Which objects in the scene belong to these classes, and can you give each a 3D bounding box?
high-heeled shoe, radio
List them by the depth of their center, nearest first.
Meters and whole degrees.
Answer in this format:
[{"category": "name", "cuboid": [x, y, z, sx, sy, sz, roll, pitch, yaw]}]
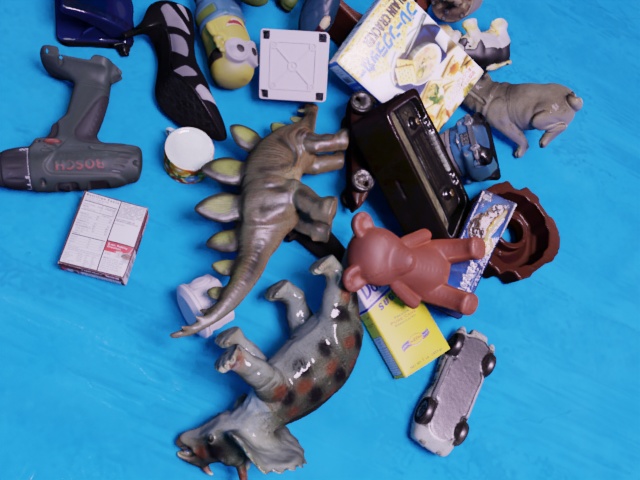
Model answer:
[{"category": "radio", "cuboid": [0.150, -0.111, 0.843, 0.131, 0.073, 0.229, -48, 116, -45]}, {"category": "high-heeled shoe", "cuboid": [-0.199, -0.270, 0.852, 0.248, 0.086, 0.145, 50, 46, -3]}]

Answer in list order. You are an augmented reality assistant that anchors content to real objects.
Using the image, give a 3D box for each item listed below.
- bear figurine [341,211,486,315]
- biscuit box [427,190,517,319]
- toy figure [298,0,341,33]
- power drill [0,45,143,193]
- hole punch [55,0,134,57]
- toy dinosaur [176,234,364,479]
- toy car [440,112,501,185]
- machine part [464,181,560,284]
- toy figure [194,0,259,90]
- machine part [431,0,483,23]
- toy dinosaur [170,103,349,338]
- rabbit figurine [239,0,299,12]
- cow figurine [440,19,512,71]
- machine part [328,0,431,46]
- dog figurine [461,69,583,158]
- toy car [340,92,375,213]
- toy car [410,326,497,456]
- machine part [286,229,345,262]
[{"category": "bear figurine", "cuboid": [0.128, 0.031, 0.742, 0.195, 0.132, 0.120, 21, 78, -49]}, {"category": "biscuit box", "cuboid": [0.236, 0.024, 0.850, 0.059, 0.063, 0.202, 25, 89, 9]}, {"category": "toy figure", "cuboid": [-0.020, -0.348, 0.907, 0.058, 0.154, 0.064, 25, 22, -20]}, {"category": "power drill", "cuboid": [-0.368, -0.165, 0.757, 0.232, 0.086, 0.207, 4, 68, -17]}, {"category": "hole punch", "cuboid": [-0.347, -0.365, 0.825, 0.116, 0.092, 0.142, -5, 71, -22]}, {"category": "toy dinosaur", "cuboid": [-0.018, 0.156, 0.730, 0.405, 0.131, 0.192, -40, 107, -24]}, {"category": "toy car", "cuboid": [0.247, -0.150, 0.923, 0.103, 0.161, 0.109, -14, 81, 25]}, {"category": "machine part", "cuboid": [0.322, -0.012, 0.932, 0.179, 0.056, 0.179, 5, 72, -14]}, {"category": "toy figure", "cuboid": [-0.156, -0.330, 0.875, 0.082, 0.089, 0.180, -16, 70, -26]}, {"category": "machine part", "cuboid": [0.259, -0.452, 1.002, 0.079, 0.079, 0.243, 41, 35, -1]}, {"category": "toy dinosaur", "cuboid": [-0.072, -0.057, 0.777, 0.199, 0.105, 0.471, 11, 51, 3]}, {"category": "rabbit figurine", "cuboid": [-0.104, -0.449, 0.882, 0.159, 0.121, 0.170, 26, 43, -7]}, {"category": "cow figurine", "cuboid": [0.289, -0.367, 1.032, 0.167, 0.068, 0.098, -9, 82, -18]}, {"category": "machine part", "cuboid": [0.085, -0.447, 0.984, 0.201, 0.087, 0.201, 45, 66, -1]}, {"category": "dog figurine", "cuboid": [0.344, -0.258, 0.960, 0.190, 0.172, 0.121, 35, 55, -12]}, {"category": "toy car", "cuboid": [0.064, -0.143, 0.875, 0.053, 0.089, 0.202, 4, 70, -12]}, {"category": "toy car", "cuboid": [0.205, 0.226, 0.819, 0.073, 0.056, 0.202, 31, 65, 2]}, {"category": "machine part", "cuboid": [-0.002, -0.003, 0.840, 0.139, 0.039, 0.084, 41, 58, 1]}]
